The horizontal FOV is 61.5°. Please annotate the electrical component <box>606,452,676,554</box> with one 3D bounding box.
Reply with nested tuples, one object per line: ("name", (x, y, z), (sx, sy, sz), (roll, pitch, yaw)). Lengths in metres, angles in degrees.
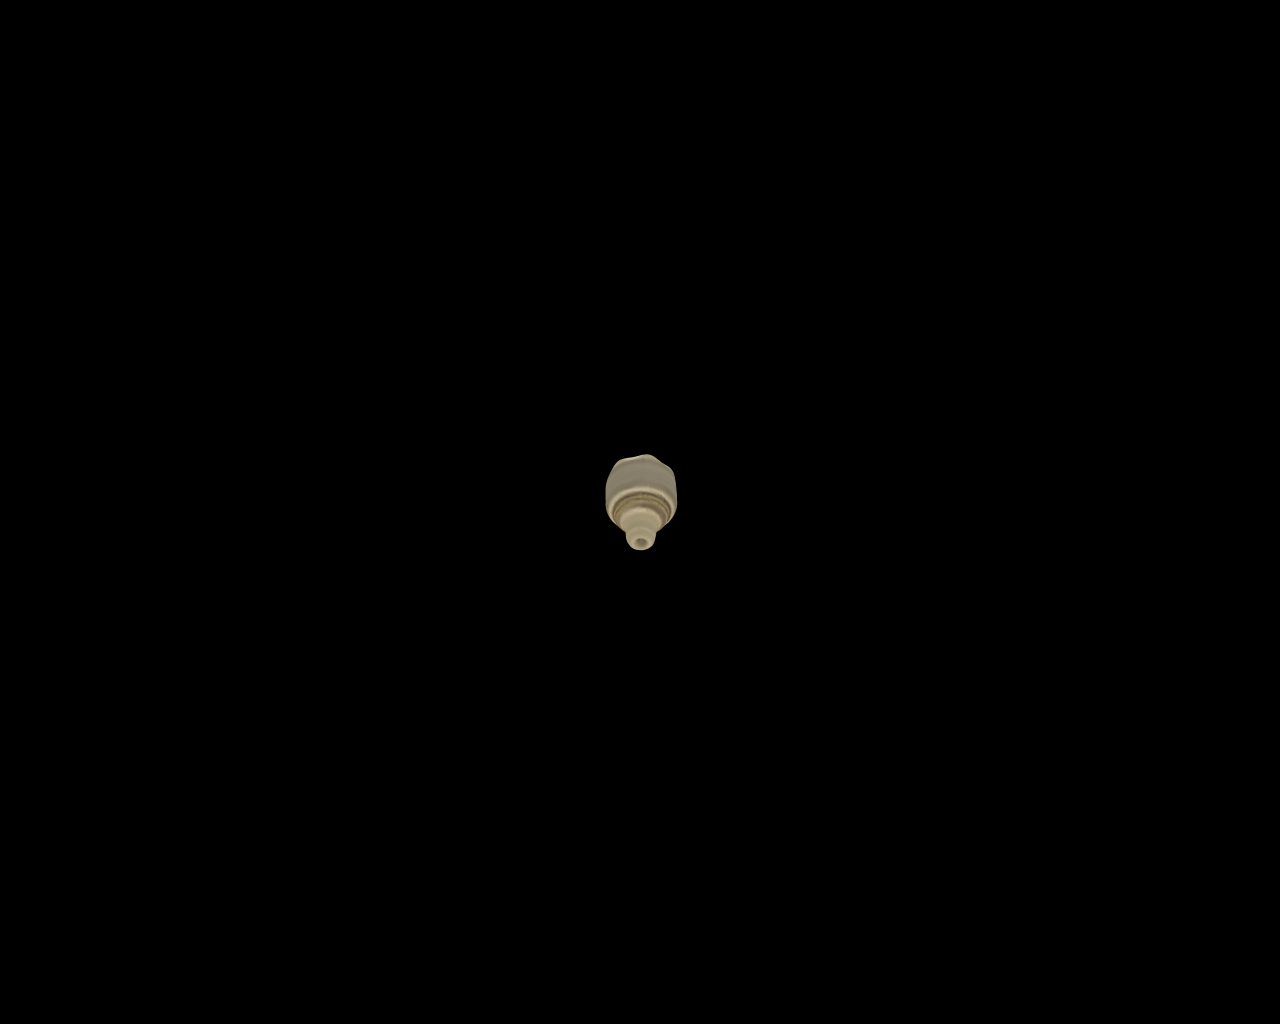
("electrical component", (0.001, -0.003, 0.650), (0.043, 0.043, 0.062), (0, 45, 0))
